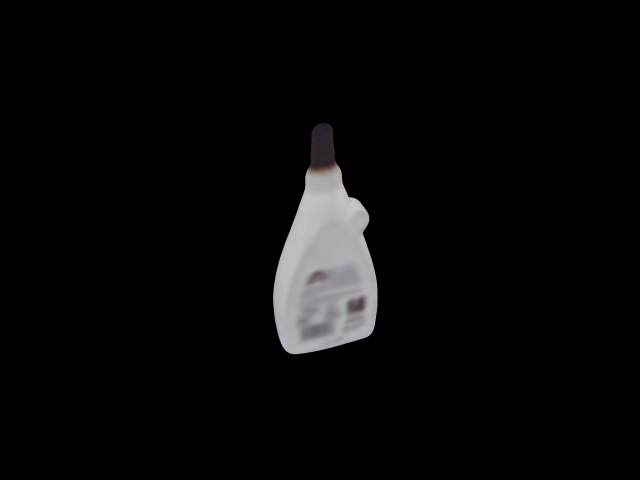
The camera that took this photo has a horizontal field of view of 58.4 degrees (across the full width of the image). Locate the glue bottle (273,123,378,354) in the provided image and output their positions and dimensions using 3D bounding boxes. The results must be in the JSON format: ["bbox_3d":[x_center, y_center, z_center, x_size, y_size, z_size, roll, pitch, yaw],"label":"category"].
[{"bbox_3d":[0.004,0.001,0.400,0.078,0.173,0.037,-10,34,-15],"label":"glue bottle"}]
